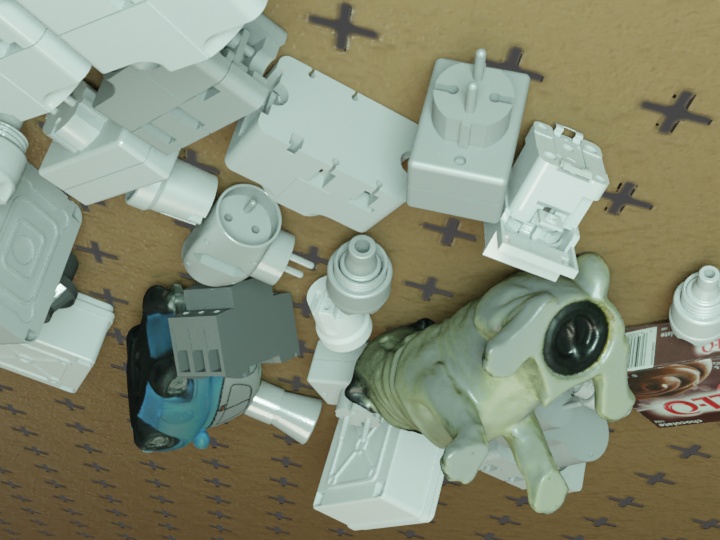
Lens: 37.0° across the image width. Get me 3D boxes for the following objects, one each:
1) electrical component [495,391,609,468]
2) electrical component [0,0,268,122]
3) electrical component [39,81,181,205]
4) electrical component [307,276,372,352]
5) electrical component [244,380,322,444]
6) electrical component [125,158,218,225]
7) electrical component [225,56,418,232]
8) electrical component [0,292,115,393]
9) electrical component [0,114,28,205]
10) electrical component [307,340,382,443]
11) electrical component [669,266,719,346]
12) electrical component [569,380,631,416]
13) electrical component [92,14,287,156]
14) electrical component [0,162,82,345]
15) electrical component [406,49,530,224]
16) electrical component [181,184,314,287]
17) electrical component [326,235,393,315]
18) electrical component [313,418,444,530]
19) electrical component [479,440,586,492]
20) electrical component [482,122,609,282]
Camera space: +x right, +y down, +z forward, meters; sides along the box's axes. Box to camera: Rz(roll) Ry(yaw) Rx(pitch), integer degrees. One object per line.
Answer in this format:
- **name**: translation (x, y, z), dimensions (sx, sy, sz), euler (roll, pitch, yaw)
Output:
- **electrical component**: translation (0.136, 0.104, 0.814), dimensions (0.138, 0.052, 0.074), euler (27, 151, -22)
- **electrical component**: translation (-0.106, -0.131, 0.435), dimensions (0.186, 0.105, 0.060), euler (-8, 145, 38)
- **electrical component**: translation (-0.155, -0.082, 0.616), dimensions (0.083, 0.047, 0.076), euler (-11, 143, 41)
- **electrical component**: translation (-0.015, 0.030, 0.769), dimensions (0.040, 0.040, 0.046), euler (5, 145, 20)
- **electrical component**: translation (-0.072, 0.126, 0.978), dimensions (0.065, 0.044, 0.044), euler (24, 152, -6)
- **electrical component**: translation (-0.116, -0.051, 0.665), dimensions (0.046, 0.040, 0.040), euler (22, 153, -24)
- **electrical component**: translation (-0.020, -0.064, 0.578), dimensions (0.089, 0.050, 0.056), euler (25, 151, -19)
- **electrical component**: translation (-0.279, 0.053, 0.927), dimensions (0.109, 0.056, 0.109), euler (23, 152, -15)
- **electrical component**: translation (-0.223, -0.072, 0.654), dimensions (0.043, 0.062, 0.043), euler (12, 153, 6)
- **electrical component**: translation (0.003, 0.100, 0.850), dimensions (0.083, 0.075, 0.047), euler (2, 150, 25)
- **electrical component**: translation (0.203, 0.018, 0.636), dimensions (0.035, 0.035, 0.061), euler (8, 150, 14)
- **electrical component**: translation (0.168, 0.082, 0.776), dimensions (0.061, 0.035, 0.035), euler (24, 152, -12)
- **electrical component**: translation (-0.090, -0.103, 0.540), dimensions (0.056, 0.050, 0.089), euler (33, 148, -32)
- **electrical component**: translation (-0.247, -0.011, 0.727), dimensions (0.057, 0.113, 0.078), euler (-4, 147, 28)
- **electrical component**: translation (0.052, -0.072, 0.508), dimensions (0.047, 0.065, 0.076), euler (12, 153, 7)
- **electrical component**: translation (-0.069, -0.014, 0.705), dimensions (0.079, 0.043, 0.077), euler (24, 152, -17)
- **electrical component**: translation (0.000, 0.000, 0.697), dimensions (0.043, 0.043, 0.062), euler (13, 151, 4)
- **electrical component**: translation (0.022, 0.160, 0.919), dimensions (0.056, 0.108, 0.109), euler (31, 149, -24)
- **electrical component**: translation (0.143, 0.150, 0.901), dimensions (0.089, 0.050, 0.056), euler (26, 152, -22)
- **electrical component**: translation (0.093, -0.037, 0.547), dimensions (0.042, 0.081, 0.063), euler (19, 124, -10)
